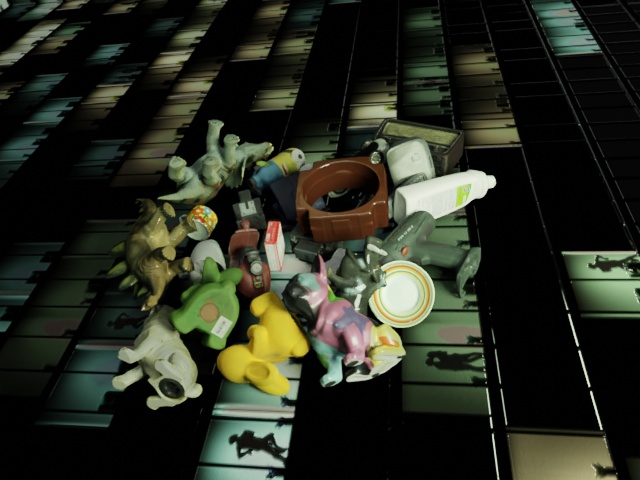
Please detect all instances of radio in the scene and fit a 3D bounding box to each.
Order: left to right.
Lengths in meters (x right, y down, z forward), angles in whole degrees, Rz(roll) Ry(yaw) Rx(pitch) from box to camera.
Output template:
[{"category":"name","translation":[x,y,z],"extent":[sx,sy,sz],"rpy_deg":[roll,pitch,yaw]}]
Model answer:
[{"category":"radio","translation":[0.254,-0.248,1.430],"extent":[0.230,0.073,0.131],"rpy_deg":[15,47,26]}]

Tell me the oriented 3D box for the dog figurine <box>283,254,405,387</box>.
[{"category":"dog figurine","translation":[0.034,0.135,0.958],"extent":[0.191,0.108,0.219],"rpy_deg":[0,53,-36]}]

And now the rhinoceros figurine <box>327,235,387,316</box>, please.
[{"category":"rhinoceros figurine","translation":[0.072,0.083,1.040],"extent":[0.112,0.073,0.190],"rpy_deg":[13,84,24]}]

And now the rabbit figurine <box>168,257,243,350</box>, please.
[{"category":"rabbit figurine","translation":[-0.229,0.114,1.065],"extent":[0.159,0.121,0.170],"rpy_deg":[-67,23,-3]}]

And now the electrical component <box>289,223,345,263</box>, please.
[{"category":"electrical component","translation":[-0.003,-0.004,1.223],"extent":[0.115,0.058,0.134],"rpy_deg":[11,45,24]}]

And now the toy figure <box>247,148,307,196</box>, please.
[{"category":"toy figure","translation":[-0.115,-0.185,1.426],"extent":[0.180,0.082,0.089],"rpy_deg":[-35,50,-22]}]

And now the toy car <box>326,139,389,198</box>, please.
[{"category":"toy car","translation":[0.091,-0.182,1.367],"extent":[0.202,0.056,0.074],"rpy_deg":[-38,39,11]}]

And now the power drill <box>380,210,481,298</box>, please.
[{"category":"power drill","translation":[0.213,0.048,1.118],"extent":[0.208,0.085,0.232],"rpy_deg":[17,56,36]}]

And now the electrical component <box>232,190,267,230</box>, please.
[{"category":"electrical component","translation":[-0.179,-0.071,1.335],"extent":[0.075,0.047,0.119],"rpy_deg":[-17,42,-9]}]

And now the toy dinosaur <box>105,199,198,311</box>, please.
[{"category":"toy dinosaur","translation":[-0.383,0.007,1.202],"extent":[0.198,0.105,0.472],"rpy_deg":[-33,35,12]}]

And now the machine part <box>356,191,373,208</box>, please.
[{"category":"machine part","translation":[0.105,-0.090,1.293],"extent":[0.039,0.084,0.139],"rpy_deg":[40,68,1]}]

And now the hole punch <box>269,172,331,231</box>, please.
[{"category":"hole punch","translation":[-0.056,-0.098,1.316],"extent":[0.142,0.092,0.116],"rpy_deg":[-22,47,-19]}]

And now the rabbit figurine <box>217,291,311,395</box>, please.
[{"category":"rabbit figurine","translation":[-0.104,0.209,0.990],"extent":[0.173,0.121,0.162],"rpy_deg":[-31,54,-3]}]

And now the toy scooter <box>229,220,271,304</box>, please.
[{"category":"toy scooter","translation":[-0.152,0.038,1.142],"extent":[0.075,0.135,0.184],"rpy_deg":[-6,39,-22]}]

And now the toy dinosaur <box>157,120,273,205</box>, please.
[{"category":"toy dinosaur","translation":[-0.280,-0.160,1.344],"extent":[0.131,0.192,0.405],"rpy_deg":[24,48,18]}]

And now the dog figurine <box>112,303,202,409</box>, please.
[{"category":"dog figurine","translation":[-0.279,0.209,1.023],"extent":[0.172,0.121,0.190],"rpy_deg":[32,29,-3]}]

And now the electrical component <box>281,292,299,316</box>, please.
[{"category":"electrical component","translation":[-0.047,0.123,1.094],"extent":[0.094,0.021,0.063],"rpy_deg":[-39,64,20]}]

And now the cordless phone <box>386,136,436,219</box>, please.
[{"category":"cordless phone","translation":[0.188,-0.148,1.282],"extent":[0.089,0.146,0.184],"rpy_deg":[15,49,43]}]

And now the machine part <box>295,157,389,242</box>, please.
[{"category":"machine part","translation":[0.051,-0.090,1.195],"extent":[0.201,0.087,0.201],"rpy_deg":[-5,47,8]}]

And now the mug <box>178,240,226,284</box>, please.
[{"category":"mug","translation":[-0.262,0.051,1.202],"extent":[0.110,0.080,0.107],"rpy_deg":[-17,32,5]}]
